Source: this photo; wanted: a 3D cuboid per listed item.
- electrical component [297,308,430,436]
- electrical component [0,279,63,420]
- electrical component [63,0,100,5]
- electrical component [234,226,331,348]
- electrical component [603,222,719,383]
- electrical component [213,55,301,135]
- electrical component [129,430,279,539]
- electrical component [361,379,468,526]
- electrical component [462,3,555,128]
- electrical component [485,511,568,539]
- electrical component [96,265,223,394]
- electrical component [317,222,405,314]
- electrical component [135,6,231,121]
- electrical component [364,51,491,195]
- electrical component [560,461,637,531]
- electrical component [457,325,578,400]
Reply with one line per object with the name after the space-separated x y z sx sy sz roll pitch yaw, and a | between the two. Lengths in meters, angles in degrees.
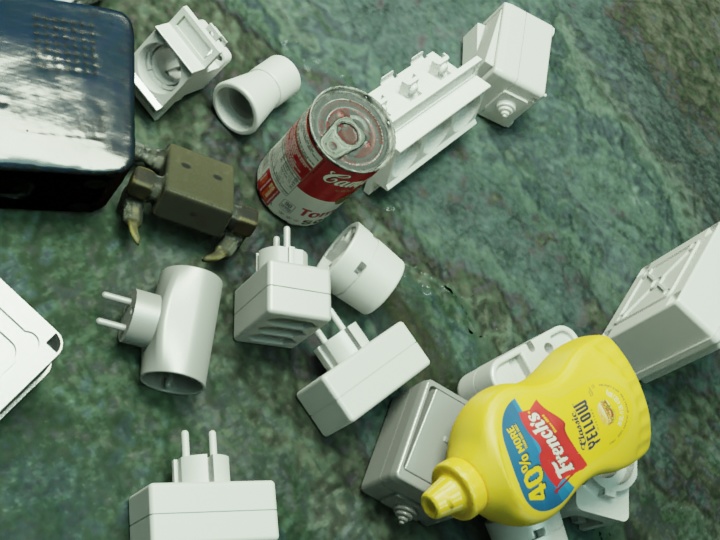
-0.008 0.063 0.774 0.083 0.047 0.075 -33 86 -35 | electrical component
-0.243 0.062 0.636 0.078 0.057 0.113 44 55 -6 | electrical component
-0.229 -0.224 0.773 0.100 0.048 0.099 41 55 -7 | electrical component
-0.056 0.007 0.760 0.047 0.066 0.076 10 65 -26 | electrical component
0.270 0.029 0.908 0.056 0.109 0.108 42 55 -4 | electrical component
-0.076 -0.138 0.827 0.044 0.044 0.065 48 50 -3 | electrical component
-0.101 0.140 0.688 0.083 0.047 0.075 5 67 -28 | electrical component
0.048 0.135 0.765 0.062 0.061 0.096 31 57 -14 | electrical component
0.124 -0.176 0.943 0.061 0.062 0.096 23 60 -19 | electrical component
0.125 0.198 0.786 0.055 0.055 0.047 -14 80 -33 | electrical component
-0.136 0.035 0.716 0.079 0.043 0.077 17 62 -22 | electrical component
0.000 0.000 0.802 0.047 0.055 0.055 37 56 -14 | electrical component
-0.131 -0.152 0.786 0.042 0.081 0.064 53 32 0 | electrical component
0.041 -0.125 0.872 0.063 0.078 0.121 38 53 17 | electrical component
0.177 0.150 0.834 0.050 0.056 0.089 19 61 -22 | electrical component
0.126 0.088 0.830 0.095 0.059 0.053 -24 82 -35 | electrical component
